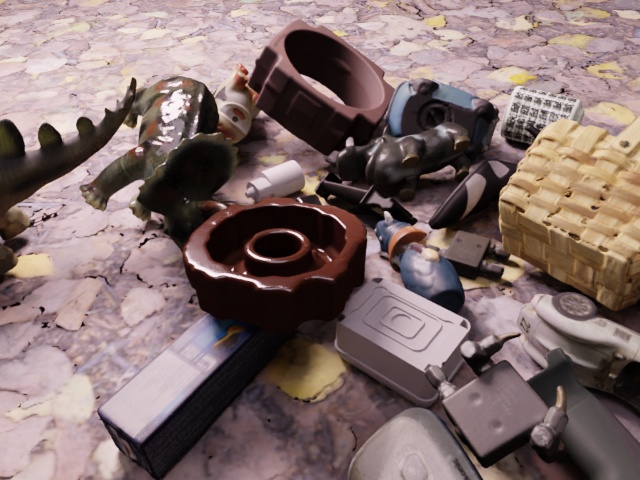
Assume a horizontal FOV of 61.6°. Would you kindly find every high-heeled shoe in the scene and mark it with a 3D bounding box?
[{"bbox_3d":[0.264,-0.050,0.694,0.249,0.086,0.145,-40,80,-15],"label":"high-heeled shoe"}]

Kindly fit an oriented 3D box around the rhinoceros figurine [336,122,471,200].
[{"bbox_3d":[0.117,-0.119,0.745,0.190,0.073,0.112,-13,47,1],"label":"rhinoceros figurine"}]

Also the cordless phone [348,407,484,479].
[{"bbox_3d":[0.032,0.214,0.367,0.184,0.088,0.147,-19,43,-12],"label":"cordless phone"}]

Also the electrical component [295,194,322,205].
[{"bbox_3d":[-0.001,-0.002,0.647,0.075,0.047,0.119,-15,41,-15],"label":"electrical component"}]

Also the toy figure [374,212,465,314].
[{"bbox_3d":[0.106,0.025,0.600,0.057,0.064,0.155,21,25,-30],"label":"toy figure"}]

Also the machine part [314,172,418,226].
[{"bbox_3d":[0.054,-0.054,0.695,0.139,0.039,0.084,25,5,40],"label":"machine part"}]

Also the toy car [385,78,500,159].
[{"bbox_3d":[0.184,-0.187,0.818,0.162,0.109,0.103,12,24,4],"label":"toy car"}]

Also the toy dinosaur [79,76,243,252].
[{"bbox_3d":[-0.188,-0.140,0.705,0.192,0.131,0.405,-24,50,19],"label":"toy dinosaur"}]

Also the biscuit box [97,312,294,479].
[{"bbox_3d":[-0.102,0.116,0.503,0.059,0.062,0.203,23,46,28],"label":"biscuit box"}]

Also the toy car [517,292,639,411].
[{"bbox_3d":[0.272,0.112,0.475,0.202,0.073,0.056,26,48,30],"label":"toy car"}]

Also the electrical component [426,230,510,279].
[{"bbox_3d":[0.174,0.015,0.637,0.094,0.021,0.063,16,44,22],"label":"electrical component"}]

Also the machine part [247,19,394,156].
[{"bbox_3d":[0.005,-0.232,0.828,0.201,0.087,0.201,34,43,-5],"label":"machine part"}]

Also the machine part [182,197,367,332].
[{"bbox_3d":[-0.041,0.019,0.526,0.179,0.056,0.179,1,30,0],"label":"machine part"}]

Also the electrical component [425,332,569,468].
[{"bbox_3d":[0.131,0.116,0.393,0.078,0.045,0.102,-26,46,0],"label":"electrical component"}]

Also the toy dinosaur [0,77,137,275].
[{"bbox_3d":[-0.416,-0.051,0.606,0.471,0.198,0.105,-25,47,-16],"label":"toy dinosaur"}]

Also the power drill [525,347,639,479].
[{"bbox_3d":[0.207,0.187,0.390,0.232,0.085,0.208,-24,40,-22],"label":"power drill"}]

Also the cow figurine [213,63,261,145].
[{"bbox_3d":[-0.144,-0.200,0.850,0.127,0.085,0.195,-45,23,16],"label":"cow figurine"}]
